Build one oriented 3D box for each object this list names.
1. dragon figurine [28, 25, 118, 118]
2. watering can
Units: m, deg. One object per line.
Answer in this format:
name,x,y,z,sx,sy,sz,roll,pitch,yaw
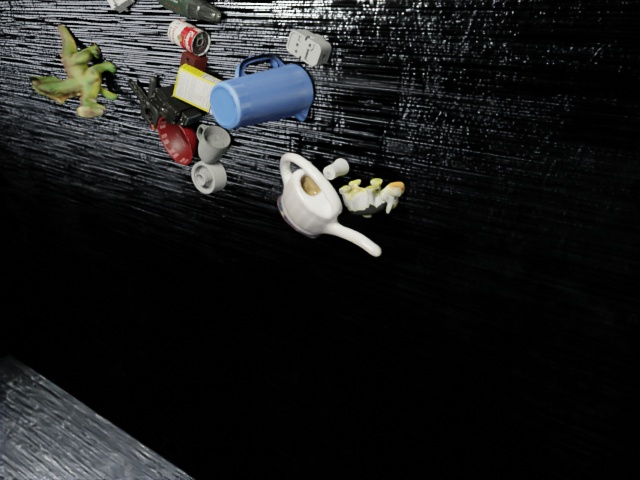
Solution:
dragon figurine,-0.810,-0.536,1.660,0.412,0.247,0.119,44,135,9
watering can,0.004,-0.066,1.314,0.349,0.105,0.220,51,154,6
